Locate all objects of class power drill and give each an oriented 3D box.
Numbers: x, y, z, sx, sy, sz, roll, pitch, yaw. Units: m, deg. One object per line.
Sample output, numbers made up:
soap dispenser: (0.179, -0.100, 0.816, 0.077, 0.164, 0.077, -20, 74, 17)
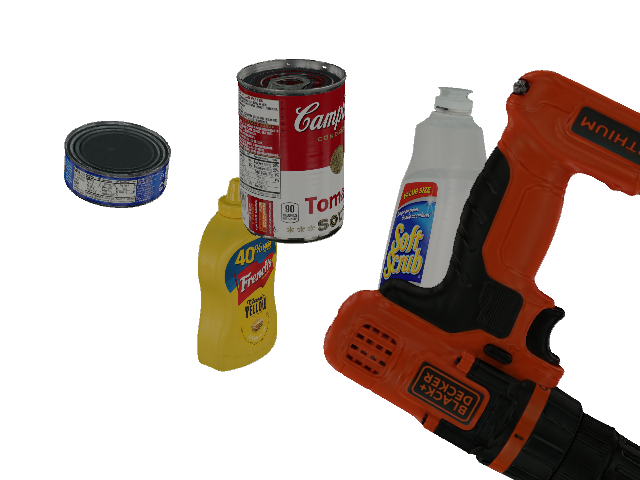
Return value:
power drill: (0.118, 0.026, 0.523, 0.184, 0.188, 0.057, 29, 7, 5)

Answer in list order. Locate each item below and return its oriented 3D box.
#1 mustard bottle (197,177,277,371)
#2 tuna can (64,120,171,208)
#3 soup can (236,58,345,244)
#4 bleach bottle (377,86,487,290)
mustard bottle: (-0.083, 0.030, 1.078, 0.058, 0.192, 0.096, 18, 26, 35)
tuna can: (-0.167, -0.063, 0.876, 0.086, 0.034, 0.086, 8, 34, -6)
soup can: (-0.018, -0.057, 0.680, 0.068, 0.102, 0.068, 0, 25, 0)
bleach bottle: (0.094, -0.005, 0.908, 0.068, 0.251, 0.103, 0, 14, -24)
